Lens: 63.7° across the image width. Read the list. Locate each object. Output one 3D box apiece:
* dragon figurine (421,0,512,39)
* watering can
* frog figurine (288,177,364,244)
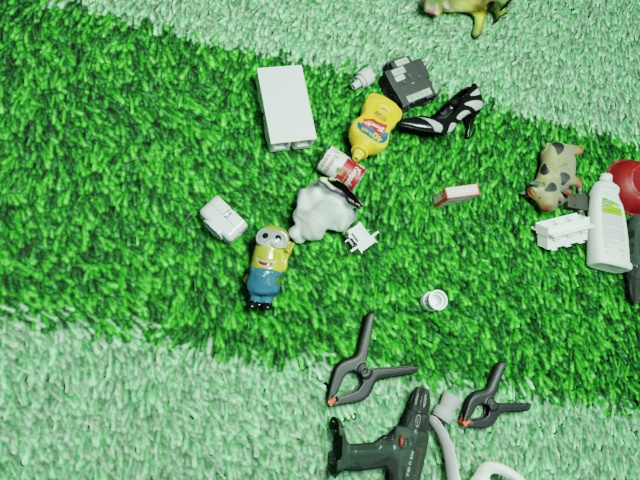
[{"bbox_3d":[0.427,-0.703,1.394,0.415,0.244,0.120,-44,-10,-20],"label":"dragon figurine"},{"bbox_3d":[0.313,0.546,1.046,0.349,0.227,0.102,38,-19,9],"label":"watering can"},{"bbox_3d":[0.003,-0.058,1.145,0.136,0.157,0.125,29,23,-26],"label":"frog figurine"}]
